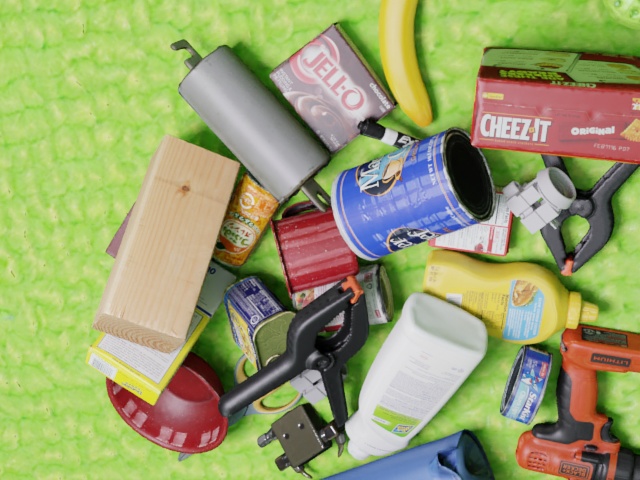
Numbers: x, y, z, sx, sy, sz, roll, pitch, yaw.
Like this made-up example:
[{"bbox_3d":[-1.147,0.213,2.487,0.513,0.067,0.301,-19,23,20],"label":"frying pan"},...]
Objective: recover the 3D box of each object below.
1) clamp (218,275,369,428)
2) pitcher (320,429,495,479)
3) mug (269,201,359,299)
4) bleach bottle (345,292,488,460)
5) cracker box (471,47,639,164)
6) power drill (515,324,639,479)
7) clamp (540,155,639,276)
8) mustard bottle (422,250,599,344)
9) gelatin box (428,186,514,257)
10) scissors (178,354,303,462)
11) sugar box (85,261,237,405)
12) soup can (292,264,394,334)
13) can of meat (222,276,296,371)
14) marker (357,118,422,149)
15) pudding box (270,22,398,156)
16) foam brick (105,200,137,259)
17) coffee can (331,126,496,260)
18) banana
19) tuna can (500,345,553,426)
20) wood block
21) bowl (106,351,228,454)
[{"bbox_3d":[-0.014,0.127,1.168,0.164,0.036,0.210,4,125,-27],"label":"clamp"},{"bbox_3d":[0.089,0.324,1.262,0.243,0.144,0.149,-20,92,20],"label":"pitcher"},{"bbox_3d":[-0.008,0.001,1.175,0.081,0.117,0.093,-15,135,-2],"label":"mug"},{"bbox_3d":[0.088,0.170,1.208,0.102,0.068,0.251,24,131,-8],"label":"bleach bottle"},{"bbox_3d":[0.231,-0.134,1.022,0.164,0.213,0.072,6,109,9],"label":"cracker box"},{"bbox_3d":[0.325,0.196,1.201,0.184,0.057,0.188,10,110,7],"label":"power drill"},{"bbox_3d":[0.288,-0.045,1.136,0.120,0.039,0.171,4,114,19],"label":"clamp"},{"bbox_3d":[0.209,0.068,1.178,0.192,0.058,0.096,8,120,8],"label":"mustard bottle"},{"bbox_3d":[0.167,-0.025,1.171,0.089,0.030,0.073,8,109,9],"label":"gelatin box"},{"bbox_3d":[-0.114,0.198,1.309,0.202,0.016,0.096,-25,101,18],"label":"scissors"},{"bbox_3d":[-0.177,0.088,1.203,0.093,0.176,0.048,33,143,0],"label":"sugar box"},{"bbox_3d":[0.027,0.068,1.209,0.102,0.068,0.068,-11,106,13],"label":"soup can"},{"bbox_3d":[-0.065,0.102,1.212,0.057,0.084,0.102,-26,133,-19],"label":"can of meat"},{"bbox_3d":[0.095,-0.103,1.140,0.121,0.020,0.020,18,113,-19],"label":"marker"},{"bbox_3d":[0.015,-0.163,1.147,0.090,0.039,0.113,-36,100,18],"label":"pudding box"},{"bbox_3d":[-0.202,-0.009,1.235,0.051,0.053,0.078,34,112,-2],"label":"foam brick"},{"bbox_3d":[0.097,-0.047,1.112,0.141,0.102,0.103,-20,104,33],"label":"coffee can"},{"bbox_3d":[0.095,-0.216,1.115,0.070,0.037,0.198,9,110,9],"label":"banana"},{"bbox_3d":[0.230,0.161,1.193,0.034,0.086,0.086,19,111,5],"label":"tuna can"},{"bbox_3d":[-0.163,0.006,1.143,0.090,0.090,0.206,21,69,-13],"label":"wood block"},{"bbox_3d":[-0.173,0.180,1.278,0.162,0.055,0.162,13,129,16],"label":"bowl"}]
